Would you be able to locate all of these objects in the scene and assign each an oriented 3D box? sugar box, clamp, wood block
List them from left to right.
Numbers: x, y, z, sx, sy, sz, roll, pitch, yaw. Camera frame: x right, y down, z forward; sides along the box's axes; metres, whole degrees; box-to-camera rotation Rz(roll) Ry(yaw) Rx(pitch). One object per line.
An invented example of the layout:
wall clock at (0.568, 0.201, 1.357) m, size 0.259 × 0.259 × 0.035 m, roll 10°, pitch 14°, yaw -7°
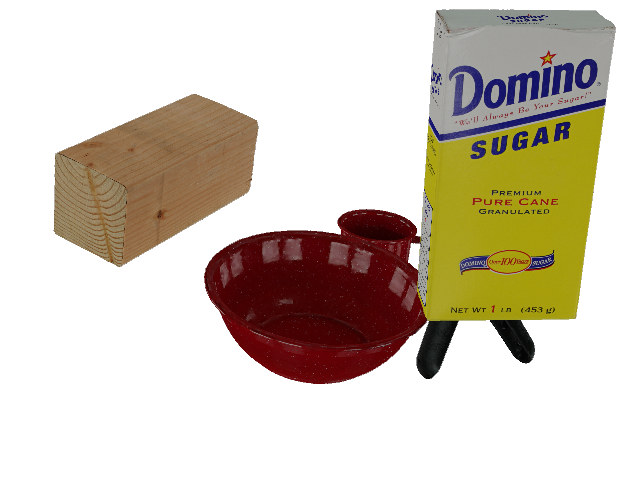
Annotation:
wood block at (-0.161, -0.066, 1.070) m, size 0.090 × 0.091 × 0.205 m, roll 25°, pitch 34°, yaw 23°
clamp at (0.122, 0.038, 0.932) m, size 0.120 × 0.171 × 0.039 m, roll -15°, pitch 0°, yaw -34°
sugar box at (0.107, -0.040, 0.607) m, size 0.093 × 0.176 × 0.048 m, roll -1°, pitch 27°, yaw -4°

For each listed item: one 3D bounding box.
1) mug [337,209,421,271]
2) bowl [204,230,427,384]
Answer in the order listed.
mug at (0.074, 0.019, 1.253) m, size 0.117 × 0.081 × 0.093 m, roll 3°, pitch 25°, yaw -8°
bowl at (-0.003, 0.053, 0.758) m, size 0.162 × 0.055 × 0.162 m, roll 5°, pitch 28°, yaw -3°
